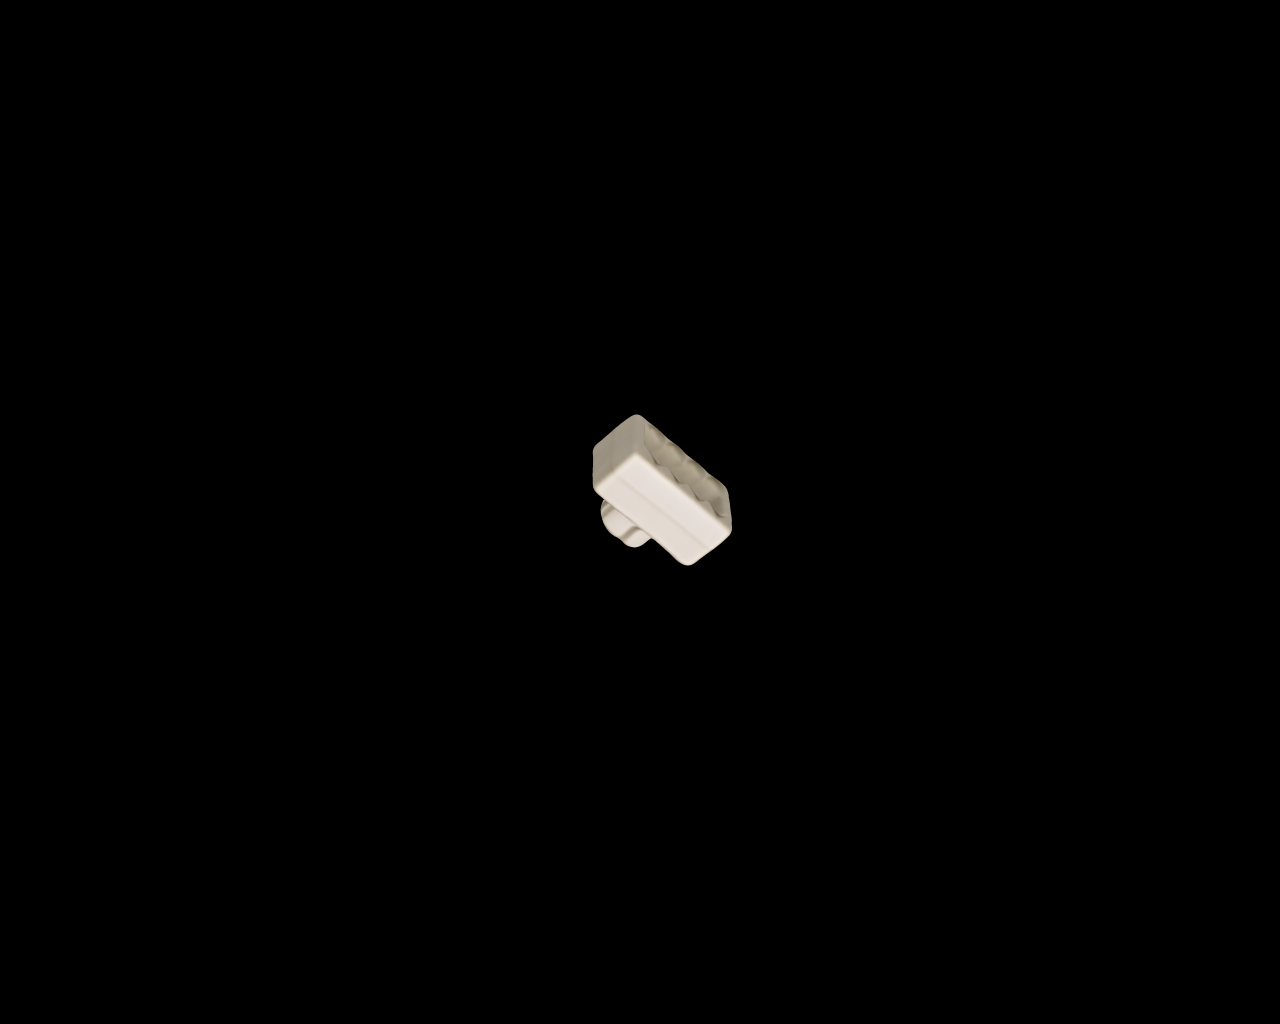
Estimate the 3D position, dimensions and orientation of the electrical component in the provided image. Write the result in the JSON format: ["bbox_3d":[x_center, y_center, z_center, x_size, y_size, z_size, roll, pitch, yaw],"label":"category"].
[{"bbox_3d":[0.001,-0.003,0.650,0.075,0.047,0.083,-39,-62,25],"label":"electrical component"}]
